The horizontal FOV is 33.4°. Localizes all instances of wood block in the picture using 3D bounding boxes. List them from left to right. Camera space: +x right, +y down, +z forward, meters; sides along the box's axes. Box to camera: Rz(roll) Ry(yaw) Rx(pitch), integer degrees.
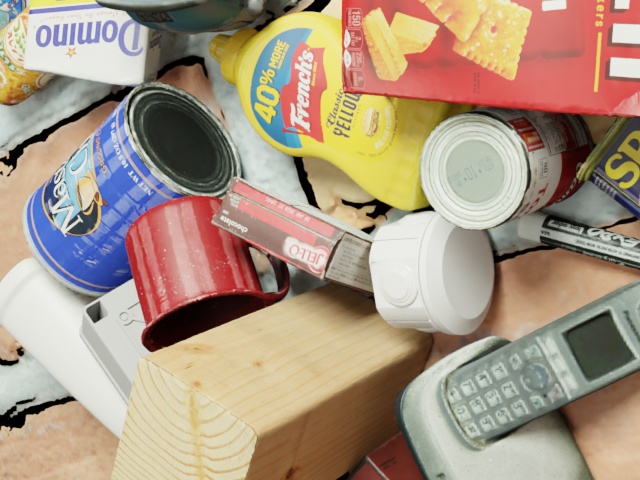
[{"bbox_3d":[-0.023,0.104,0.682,0.090,0.205,0.091,28,114,26],"label":"wood block"}]

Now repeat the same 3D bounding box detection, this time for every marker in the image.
[{"bbox_3d":[0.177,0.005,0.639,0.121,0.020,0.020,18,110,30],"label":"marker"}]

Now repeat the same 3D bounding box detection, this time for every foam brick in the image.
[{"bbox_3d":[0.055,0.167,0.723,0.053,0.078,0.051,45,122,20],"label":"foam brick"}]

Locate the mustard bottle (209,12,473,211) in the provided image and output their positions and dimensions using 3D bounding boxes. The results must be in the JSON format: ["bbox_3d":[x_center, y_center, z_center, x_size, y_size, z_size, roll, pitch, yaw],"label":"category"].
[{"bbox_3d":[0.003,-0.098,0.710,0.192,0.058,0.096,27,113,27],"label":"mustard bottle"}]

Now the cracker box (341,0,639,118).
[{"bbox_3d":[0.113,-0.150,0.547,0.214,0.071,0.164,10,107,35],"label":"cracker box"}]

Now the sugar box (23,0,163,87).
[{"bbox_3d":[-0.156,-0.203,0.771,0.093,0.048,0.176,9,97,6],"label":"sugar box"}]

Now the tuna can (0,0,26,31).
[{"bbox_3d":[-0.290,-0.200,0.900,0.086,0.033,0.086,8,105,33],"label":"tuna can"}]

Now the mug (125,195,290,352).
[{"bbox_3d":[-0.075,0.022,0.737,0.093,0.117,0.081,-56,47,51],"label":"mug"}]

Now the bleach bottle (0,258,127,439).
[{"bbox_3d":[-0.145,0.118,0.832,0.251,0.102,0.068,44,104,18],"label":"bleach bottle"}]

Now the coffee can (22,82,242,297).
[{"bbox_3d":[-0.141,-0.035,0.795,0.141,0.102,0.103,-37,79,33],"label":"coffee can"}]

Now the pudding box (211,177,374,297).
[{"bbox_3d":[-0.005,0.001,0.703,0.090,0.113,0.039,27,95,27],"label":"pudding box"}]

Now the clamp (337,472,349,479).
[{"bbox_3d":[-0.009,0.202,0.755,0.120,0.039,0.171,3,73,23],"label":"clamp"}]

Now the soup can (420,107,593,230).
[{"bbox_3d":[0.110,-0.046,0.622,0.069,0.102,0.068,8,105,32],"label":"soup can"}]

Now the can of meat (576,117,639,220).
[{"bbox_3d":[0.207,-0.049,0.585,0.084,0.057,0.102,42,120,17],"label":"can of meat"}]
